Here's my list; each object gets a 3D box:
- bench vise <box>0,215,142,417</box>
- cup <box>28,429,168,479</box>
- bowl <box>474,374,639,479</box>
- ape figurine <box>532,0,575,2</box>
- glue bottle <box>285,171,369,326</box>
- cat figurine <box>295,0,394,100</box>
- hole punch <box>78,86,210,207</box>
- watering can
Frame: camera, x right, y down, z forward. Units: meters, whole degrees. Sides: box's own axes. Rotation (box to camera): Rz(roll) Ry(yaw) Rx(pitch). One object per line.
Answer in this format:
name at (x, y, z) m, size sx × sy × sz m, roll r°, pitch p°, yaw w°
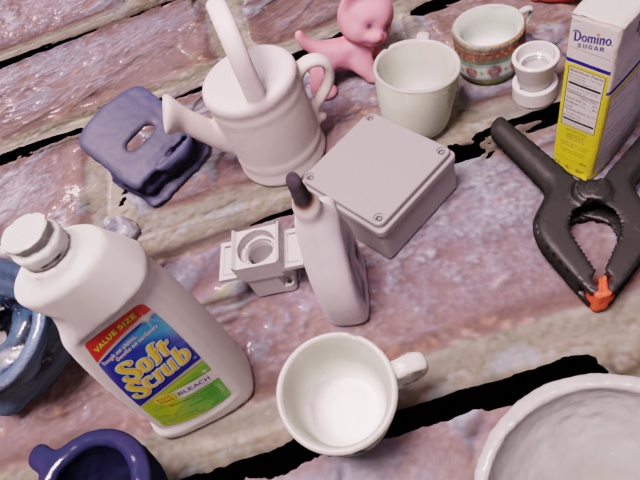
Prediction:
bench vise at (-0.268, 0.037, 0.501) m, size 0.121 × 0.220 × 0.208 m, roll 19°, pitch 65°, yaw 29°
cup at (-0.159, 0.196, 0.435) m, size 0.117 × 0.095 × 0.092 m, roll 17°, pitch 64°, yaw 28°
bowl at (0.181, 0.172, 0.349) m, size 0.167 × 0.075 × 0.167 m, roll -9°, pitch 55°, yaw 13°
ape figurine at (0.278, -0.315, 0.639) m, size 0.076 × 0.092 × 0.077 m, roll -23°, pitch 53°, yaw 3°
glue bottle at (0.004, 0.002, 0.463) m, size 0.037 × 0.173 × 0.078 m, roll -10°, pitch 54°, yaw 12°
cat figurine at (0.033, -0.236, 0.650) m, size 0.127 × 0.118 × 0.067 m, roll -18°, pitch 53°, yaw 6°
hole punch at (-0.200, -0.111, 0.660) m, size 0.100 × 0.091 × 0.109 m, roll 27°, pitch 69°, yaw 32°
watering can at (-0.073, -0.147, 0.577) m, size 0.173 × 0.194 × 0.100 m, roll -41°, pitch 54°, yaw -11°
